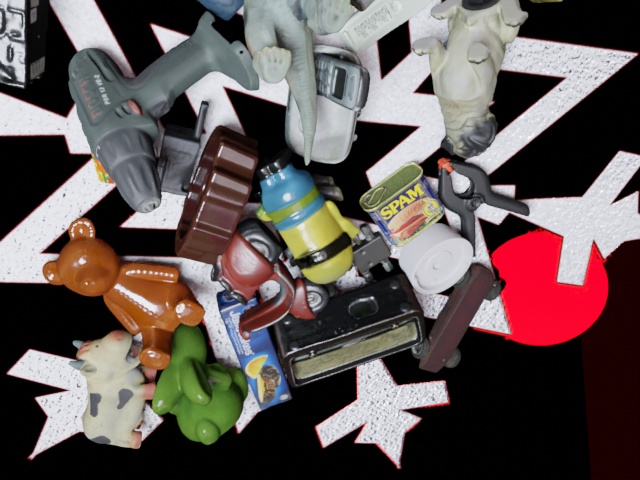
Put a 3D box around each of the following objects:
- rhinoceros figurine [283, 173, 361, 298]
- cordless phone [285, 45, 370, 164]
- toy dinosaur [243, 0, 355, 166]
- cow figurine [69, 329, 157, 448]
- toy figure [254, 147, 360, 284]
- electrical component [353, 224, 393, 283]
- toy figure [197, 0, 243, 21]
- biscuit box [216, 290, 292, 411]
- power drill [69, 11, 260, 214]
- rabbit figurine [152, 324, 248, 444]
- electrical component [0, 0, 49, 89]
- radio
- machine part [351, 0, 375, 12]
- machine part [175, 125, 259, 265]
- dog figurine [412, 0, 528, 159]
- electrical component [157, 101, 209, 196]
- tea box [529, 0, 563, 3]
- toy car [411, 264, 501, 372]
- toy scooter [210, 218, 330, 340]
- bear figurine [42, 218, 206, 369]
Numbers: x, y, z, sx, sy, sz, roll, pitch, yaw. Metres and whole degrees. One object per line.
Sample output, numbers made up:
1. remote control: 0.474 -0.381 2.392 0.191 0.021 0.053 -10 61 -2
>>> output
1. rhinoceros figurine: -0.002 -0.002 0.783 0.112 0.073 0.190 -17 115 -6
2. cordless phone: 0.021 -0.157 0.659 0.089 0.184 0.146 1 113 -18
3. toy dinosaur: -0.039 -0.303 0.592 0.131 0.192 0.404 0 122 -9
4. cow figurine: -0.315 0.219 0.811 0.127 0.086 0.194 10 112 -22
5. toy figure: -0.023 -0.025 0.690 0.082 0.089 0.180 -11 121 43
6. electrical component: 0.075 0.021 0.838 0.063 0.021 0.093 -31 117 3
7. toy figure: -0.153 -0.322 0.618 0.064 0.058 0.154 -35 122 30
8. biscuit box: -0.102 0.167 0.841 0.059 0.063 0.202 -19 115 -6
9. power drill: -0.174 -0.159 0.622 0.207 0.232 0.086 -38 157 -7
10. rabbit figurine: -0.197 0.210 0.807 0.121 0.159 0.170 -18 101 7
11. electrical component: -0.335 -0.242 0.583 0.058 0.115 0.134 5 112 -19
12. radio: 0.046 0.141 0.830 0.230 0.073 0.131 -19 145 -4
13. machine part: 0.085 -0.363 0.642 0.079 0.079 0.243 39 100 -24
14. machine part: -0.132 -0.056 0.681 0.056 0.179 0.179 20 108 -21
15. dog figurine: 0.216 -0.226 0.736 0.172 0.121 0.190 -47 143 -11
16. electrical component: -0.179 -0.123 0.692 0.048 0.075 0.119 11 114 -18
17. tea box: 0.247 -0.380 0.673 0.169 0.068 0.098 21 106 -19
18. toy car: 0.224 0.130 0.901 0.089 0.053 0.202 19 104 -30
19. toy scooter: -0.085 0.065 0.735 0.135 0.075 0.183 -40 114 6
20. bear figurine: -0.269 0.068 0.729 0.195 0.132 0.120 36 97 -30
